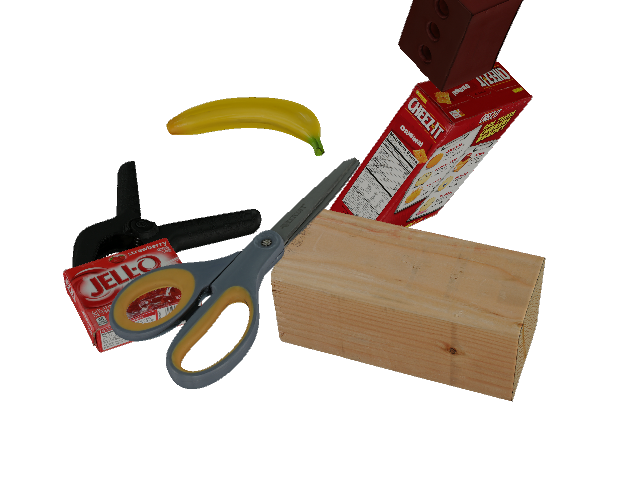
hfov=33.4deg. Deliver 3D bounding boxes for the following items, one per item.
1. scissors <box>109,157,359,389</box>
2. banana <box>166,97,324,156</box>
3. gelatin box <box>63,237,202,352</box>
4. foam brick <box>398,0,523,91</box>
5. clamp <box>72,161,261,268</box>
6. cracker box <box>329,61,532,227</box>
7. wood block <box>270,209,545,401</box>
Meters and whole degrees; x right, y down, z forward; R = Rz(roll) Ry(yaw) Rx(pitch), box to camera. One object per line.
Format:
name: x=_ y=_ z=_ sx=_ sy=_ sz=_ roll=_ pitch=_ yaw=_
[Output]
scissors: x=-0.053 y=0.006 z=0.640 sx=0.096 sy=0.016 sz=0.201 roll=12 pitch=46 yaw=16
banana: x=-0.081 y=-0.141 z=1.251 sx=0.198 sy=0.037 sz=0.069 roll=8 pitch=41 yaw=18
gelatin box: x=-0.146 y=0.041 z=0.832 sx=0.089 sy=0.030 sz=0.073 roll=-18 pitch=46 yaw=-22
foam brick: x=0.095 y=-0.151 z=0.729 sx=0.051 sy=0.053 sz=0.078 roll=-28 pitch=-24 yaw=-26
clamp: x=-0.179 y=-0.007 z=1.033 sx=0.165 sy=0.036 sz=0.209 roll=25 pitch=39 yaw=22
cracker box: x=0.122 y=-0.099 z=1.227 sx=0.163 sy=0.072 sz=0.214 roll=-23 pitch=-24 yaw=-45
wood block: x=0.073 y=0.051 z=0.893 sx=0.206 sy=0.091 sz=0.090 roll=13 pitch=49 yaw=17
